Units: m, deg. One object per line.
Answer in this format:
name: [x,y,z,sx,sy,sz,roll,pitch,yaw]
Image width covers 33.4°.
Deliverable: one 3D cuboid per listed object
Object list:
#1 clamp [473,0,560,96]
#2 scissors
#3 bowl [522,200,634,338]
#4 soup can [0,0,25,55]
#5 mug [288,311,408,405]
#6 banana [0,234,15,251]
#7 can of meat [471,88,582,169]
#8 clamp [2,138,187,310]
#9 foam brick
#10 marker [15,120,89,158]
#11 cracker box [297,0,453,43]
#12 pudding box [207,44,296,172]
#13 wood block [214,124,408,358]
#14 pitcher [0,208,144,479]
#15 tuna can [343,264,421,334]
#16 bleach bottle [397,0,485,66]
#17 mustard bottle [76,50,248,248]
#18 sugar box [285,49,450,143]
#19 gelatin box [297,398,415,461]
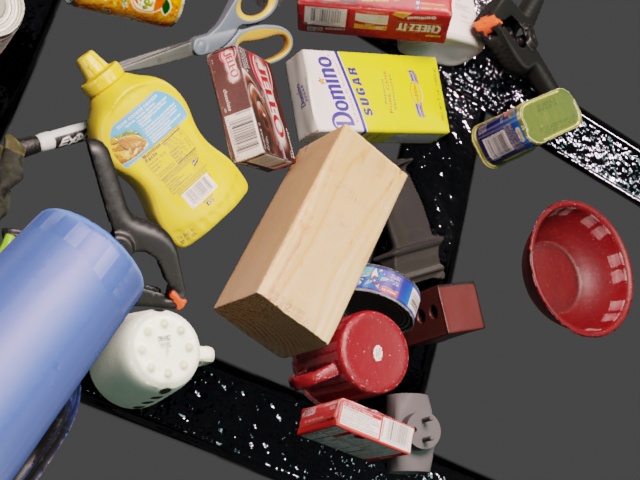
clamp: [0.241,-0.225,1.262,0.209,0.036,0.164,-8,81,-59]
scissors: [-0.114,-0.214,1.069,0.201,0.016,0.096,-5,107,-33]
bowl: [0.287,0.038,1.238,0.161,0.055,0.162,10,71,-30]
soup can: [-0.298,-0.182,0.909,0.068,0.102,0.068,10,70,-29]
mug: [0.023,0.118,1.032,0.117,0.082,0.093,-17,85,-35]
banana: [-0.339,0.040,0.858,0.197,0.037,0.069,-7,74,-33]
can of meat: [0.241,-0.131,1.243,0.101,0.084,0.057,-25,90,-35]
clamp: [-0.180,-0.006,0.949,0.171,0.039,0.120,34,97,-23]
foam brick: [0.124,0.077,1.112,0.051,0.078,0.053,-6,77,-32]
marker: [-0.229,-0.096,0.977,0.120,0.020,0.020,-21,88,-35]
cracker box: [0.063,-0.327,1.163,0.164,0.072,0.213,4,71,0]
pudding box: [-0.066,-0.128,1.051,0.090,0.039,0.113,6,70,-70]
wood block: [-0.007,0.002,1.044,0.090,0.091,0.206,38,59,-19]
pitcher: [-0.244,0.101,0.839,0.145,0.149,0.242,38,62,-5]
tuna can: [0.057,0.060,1.069,0.086,0.086,0.033,32,59,-20]
bleach bottle: [0.128,-0.335,1.248,0.102,0.068,0.251,7,70,-33]
mustard bottle: [-0.156,-0.092,0.979,0.096,0.058,0.191,-44,111,-19]
sugar box: [0.053,-0.154,1.155,0.175,0.048,0.093,-3,77,-34]
gelatin box: [0.034,0.183,1.025,0.089,0.073,0.030,26,62,-23]
